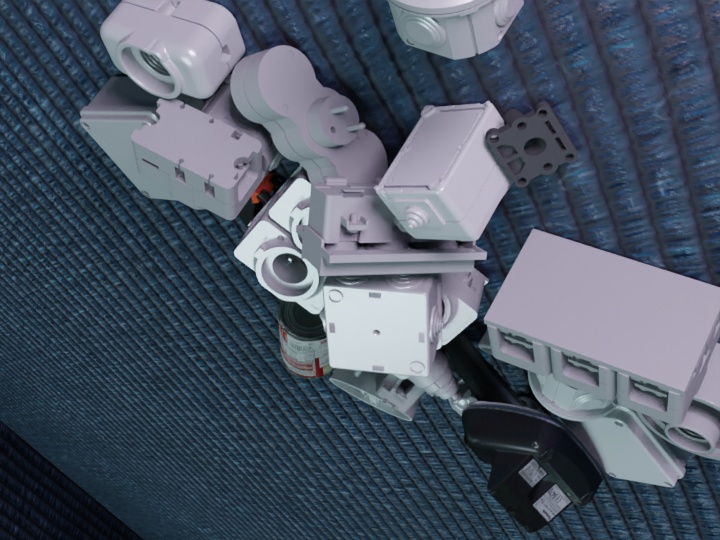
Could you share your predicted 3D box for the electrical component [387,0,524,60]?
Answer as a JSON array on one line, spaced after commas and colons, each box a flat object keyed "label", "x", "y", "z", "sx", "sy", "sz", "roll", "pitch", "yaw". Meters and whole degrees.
[{"label": "electrical component", "x": 0.050, "y": -0.159, "z": 0.584, "sx": 0.080, "sy": 0.080, "sz": 0.051, "roll": 20, "pitch": 158, "yaw": 24}]

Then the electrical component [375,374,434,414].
[{"label": "electrical component", "x": 0.048, "y": 0.105, "z": 1.079, "sx": 0.042, "sy": 0.063, "sz": 0.081, "roll": 38, "pitch": -165, "yaw": -11}]

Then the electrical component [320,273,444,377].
[{"label": "electrical component", "x": 0.018, "y": 0.036, "z": 0.855, "sx": 0.100, "sy": 0.048, "sz": 0.099, "roll": 5, "pitch": 125, "yaw": 12}]

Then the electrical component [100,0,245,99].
[{"label": "electrical component", "x": -0.144, "y": -0.169, "z": 0.810, "sx": 0.095, "sy": 0.059, "sz": 0.053, "roll": 21, "pitch": 153, "yaw": 23}]

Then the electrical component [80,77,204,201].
[{"label": "electrical component", "x": -0.173, "y": -0.115, "z": 0.949, "sx": 0.109, "sy": 0.056, "sz": 0.108, "roll": 8, "pitch": 146, "yaw": 42}]

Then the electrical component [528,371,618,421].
[{"label": "electrical component", "x": 0.180, "y": 0.078, "z": 0.874, "sx": 0.080, "sy": 0.080, "sz": 0.051, "roll": 25, "pitch": 150, "yaw": 14}]

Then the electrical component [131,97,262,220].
[{"label": "electrical component", "x": -0.125, "y": -0.084, "z": 0.831, "sx": 0.089, "sy": 0.050, "sz": 0.055, "roll": 27, "pitch": 154, "yaw": 9}]

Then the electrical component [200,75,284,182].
[{"label": "electrical component", "x": -0.091, "y": -0.114, "z": 0.864, "sx": 0.080, "sy": 0.051, "sz": 0.080, "roll": 26, "pitch": 154, "yaw": 13}]

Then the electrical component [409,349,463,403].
[{"label": "electrical component", "x": 0.069, "y": 0.097, "z": 1.021, "sx": 0.078, "sy": 0.040, "sz": 0.040, "roll": 47, "pitch": 152, "yaw": -18}]

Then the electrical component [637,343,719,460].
[{"label": "electrical component", "x": 0.270, "y": 0.109, "z": 0.849, "sx": 0.108, "sy": 0.060, "sz": 0.108, "roll": 26, "pitch": 155, "yaw": 13}]

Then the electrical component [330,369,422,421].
[{"label": "electrical component", "x": 0.020, "y": 0.124, "z": 1.161, "sx": 0.099, "sy": 0.064, "sz": 0.099, "roll": 25, "pitch": 155, "yaw": 13}]

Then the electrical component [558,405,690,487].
[{"label": "electrical component", "x": 0.234, "y": 0.134, "z": 0.941, "sx": 0.078, "sy": 0.057, "sz": 0.113, "roll": 0, "pitch": 141, "yaw": 49}]

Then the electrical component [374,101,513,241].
[{"label": "electrical component", "x": 0.061, "y": -0.059, "z": 0.734, "sx": 0.062, "sy": 0.096, "sz": 0.061, "roll": 4, "pitch": 145, "yaw": 46}]

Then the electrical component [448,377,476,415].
[{"label": "electrical component", "x": 0.122, "y": 0.137, "z": 1.093, "sx": 0.062, "sy": 0.043, "sz": 0.043, "roll": 44, "pitch": 153, "yaw": -27}]

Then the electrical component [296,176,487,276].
[{"label": "electrical component", "x": 0.023, "y": -0.033, "z": 0.794, "sx": 0.121, "sy": 0.063, "sz": 0.079, "roll": -1, "pitch": -162, "yaw": -21}]

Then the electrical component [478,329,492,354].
[{"label": "electrical component", "x": 0.128, "y": 0.040, "z": 0.878, "sx": 0.044, "sy": 0.065, "sz": 0.044, "roll": 21, "pitch": 171, "yaw": 3}]

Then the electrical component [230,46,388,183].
[{"label": "electrical component", "x": -0.026, "y": -0.109, "z": 0.795, "sx": 0.074, "sy": 0.052, "sz": 0.138, "roll": -2, "pitch": 140, "yaw": 51}]

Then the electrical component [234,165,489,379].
[{"label": "electrical component", "x": 0.000, "y": 0.000, "z": 0.905, "sx": 0.186, "sy": 0.060, "sz": 0.105, "roll": 37, "pitch": 125, "yaw": -11}]

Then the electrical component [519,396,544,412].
[{"label": "electrical component", "x": 0.162, "y": 0.147, "z": 1.066, "sx": 0.043, "sy": 0.043, "sz": 0.062, "roll": 21, "pitch": 152, "yaw": 22}]

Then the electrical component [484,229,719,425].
[{"label": "electrical component", "x": 0.180, "y": 0.042, "z": 0.793, "sx": 0.150, "sy": 0.089, "sz": 0.061, "roll": 20, "pitch": 153, "yaw": 25}]
